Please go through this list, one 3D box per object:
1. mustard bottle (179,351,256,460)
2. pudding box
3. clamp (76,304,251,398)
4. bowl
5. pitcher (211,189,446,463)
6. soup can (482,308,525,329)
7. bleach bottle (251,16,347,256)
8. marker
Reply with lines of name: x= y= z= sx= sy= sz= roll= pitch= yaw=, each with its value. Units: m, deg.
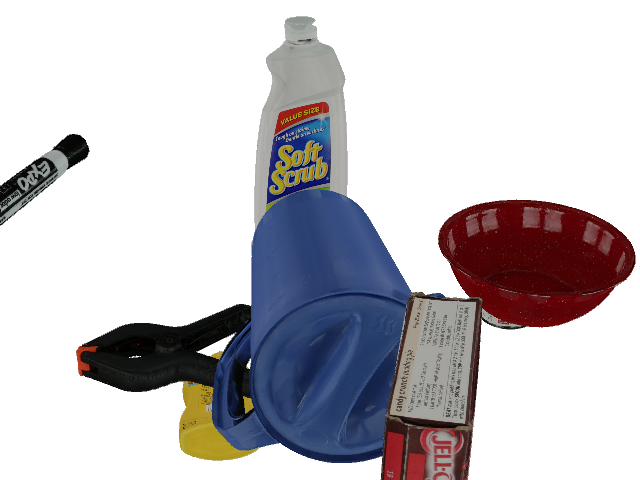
mustard bottle: x=-0.126 y=0.197 z=1.341 sx=0.096 sy=0.058 sz=0.191 roll=-2 pitch=26 yaw=-3
pudding box: x=0.048 y=0.087 z=0.471 sx=0.039 sy=0.090 sz=0.113 roll=7 pitch=25 yaw=6
clamp: x=-0.130 y=0.097 z=0.966 sx=0.171 sy=0.039 sz=0.120 roll=4 pitch=27 yaw=-4
bowl: x=0.177 y=0.025 z=0.894 sx=0.162 sy=0.055 sz=0.162 roll=1 pitch=30 yaw=-1
pitcher: x=-0.002 y=0.055 z=0.816 sx=0.149 sy=0.145 sz=0.243 roll=7 pitch=21 yaw=-9
soup can: x=0.213 y=0.040 z=1.198 sx=0.068 sy=0.102 sz=0.068 roll=-1 pitch=29 yaw=1
bleach bottle: x=-0.024 y=-0.098 z=1.070 sx=0.102 sy=0.251 sz=0.068 roll=1 pitch=27 yaw=5
marker: x=-0.179 y=-0.036 z=0.656 sx=0.020 sy=0.020 sz=0.121 roll=0 pitch=29 yaw=23
